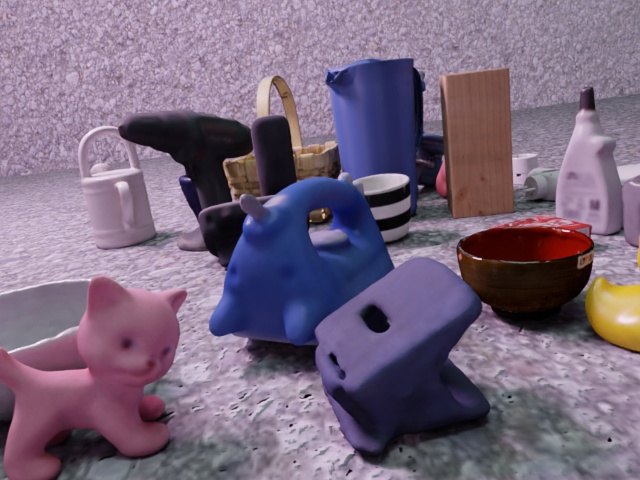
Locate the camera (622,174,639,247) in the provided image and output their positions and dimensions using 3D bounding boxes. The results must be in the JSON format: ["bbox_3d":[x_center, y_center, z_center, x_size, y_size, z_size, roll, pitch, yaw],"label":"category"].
[{"bbox_3d":[0.419,-0.047,0.600,0.143,0.101,0.136,-14,16,-23],"label":"camera"}]

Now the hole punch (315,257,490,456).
[{"bbox_3d":[0.047,0.067,0.372,0.101,0.091,0.108,-10,15,-11],"label":"hole punch"}]

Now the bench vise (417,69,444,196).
[{"bbox_3d":[0.167,-0.191,1.029,0.121,0.220,0.208,-1,16,22],"label":"bench vise"}]

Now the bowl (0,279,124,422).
[{"bbox_3d":[-0.228,0.091,0.448,0.167,0.075,0.167,-7,15,2],"label":"bowl"}]

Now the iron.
[{"bbox_3d":[0.005,0.002,0.538,0.118,0.141,0.259,1,17,29],"label":"iron"}]

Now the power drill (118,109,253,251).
[{"bbox_3d":[-0.184,-0.096,0.865,0.075,0.208,0.230,4,19,37],"label":"power drill"}]

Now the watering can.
[{"bbox_3d":[-0.348,-0.092,0.958,0.172,0.194,0.101,4,19,37],"label":"watering can"}]

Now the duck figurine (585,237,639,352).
[{"bbox_3d":[0.249,0.032,0.415,0.104,0.086,0.078,4,18,36],"label":"duck figurine"}]

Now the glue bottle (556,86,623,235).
[{"bbox_3d":[0.322,-0.096,0.688,0.037,0.173,0.078,-16,17,-28],"label":"glue bottle"}]

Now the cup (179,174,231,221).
[{"bbox_3d":[-0.184,-0.076,1.012,0.118,0.095,0.091,-15,17,-27],"label":"cup"}]

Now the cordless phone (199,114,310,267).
[{"bbox_3d":[-0.092,-0.067,0.757,0.148,0.185,0.094,-11,15,-12],"label":"cordless phone"}]

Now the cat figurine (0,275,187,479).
[{"bbox_3d":[-0.143,0.078,0.370,0.128,0.118,0.067,-12,16,-17],"label":"cat figurine"}]

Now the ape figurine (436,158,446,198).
[{"bbox_3d":[0.235,-0.119,0.979,0.075,0.092,0.078,7,20,42],"label":"ape figurine"}]
